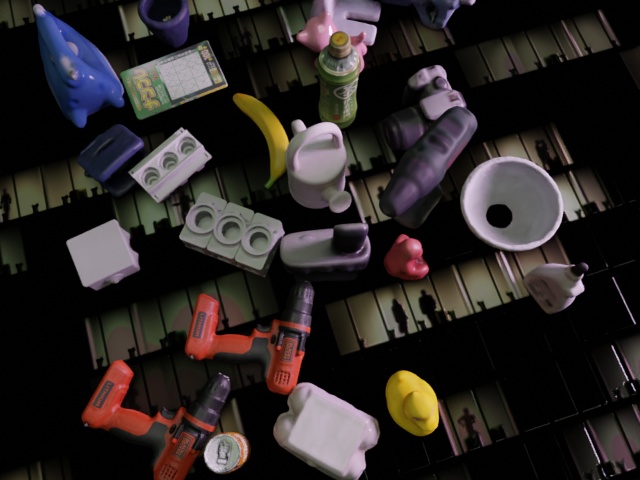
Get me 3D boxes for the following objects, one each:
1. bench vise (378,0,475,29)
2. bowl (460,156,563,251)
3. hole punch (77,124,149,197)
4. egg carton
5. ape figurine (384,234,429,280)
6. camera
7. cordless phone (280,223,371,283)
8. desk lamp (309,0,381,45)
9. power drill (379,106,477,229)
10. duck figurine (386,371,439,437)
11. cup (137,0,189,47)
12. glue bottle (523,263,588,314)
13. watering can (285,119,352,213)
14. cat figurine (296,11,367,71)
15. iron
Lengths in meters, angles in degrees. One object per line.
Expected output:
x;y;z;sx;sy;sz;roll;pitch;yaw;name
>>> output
0.187;-0.500;1.032;0.207;0.220;0.121;7;73;3;bench vise
0.315;-0.052;0.969;0.167;0.075;0.167;0;73;0;bowl
-0.361;-0.145;0.992;0.101;0.091;0.109;41;77;12;hole punch
0.009;0.291;0.868;0.150;0.069;0.107;26;75;8;egg carton
0.144;0.025;0.938;0.076;0.092;0.078;-9;73;-2;ape figurine
0.177;-0.225;1.010;0.137;0.101;0.143;-20;74;-6;camera
0.008;0.003;0.896;0.147;0.185;0.094;-7;73;-2;cordless phone
0.013;-0.470;1.027;0.203;0.213;0.118;10;73;4;desk lamp
0.161;-0.097;0.914;0.075;0.208;0.230;34;76;11;power drill
0.144;0.248;0.872;0.077;0.086;0.104;-28;75;-8;duck figurine
-0.278;-0.420;1.075;0.091;0.095;0.118;21;74;7;cup
0.371;0.064;0.882;0.037;0.173;0.078;-30;75;-8;glue bottle
-0.001;-0.125;0.931;0.172;0.194;0.101;41;77;12;watering can
0.023;-0.366;1.045;0.127;0.118;0.067;5;73;2;cat figurine
-0.460;-0.337;1.026;0.119;0.141;0.258;-31;75;-9;iron
